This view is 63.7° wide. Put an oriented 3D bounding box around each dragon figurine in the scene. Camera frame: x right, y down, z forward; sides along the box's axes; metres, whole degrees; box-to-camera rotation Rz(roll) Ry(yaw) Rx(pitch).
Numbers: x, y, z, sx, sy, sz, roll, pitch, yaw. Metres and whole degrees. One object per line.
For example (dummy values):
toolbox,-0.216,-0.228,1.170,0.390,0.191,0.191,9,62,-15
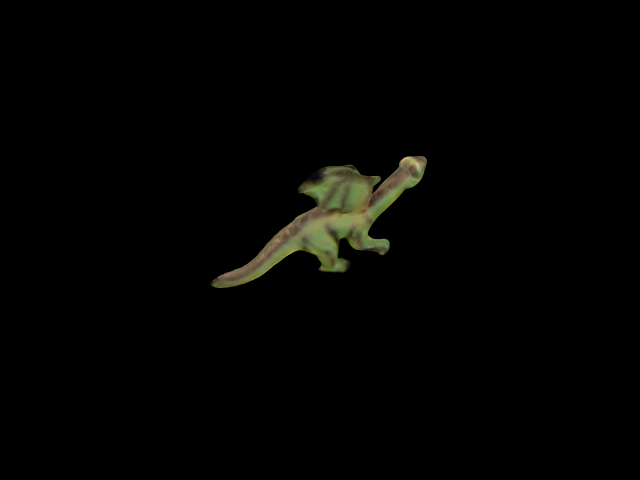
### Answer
dragon figurine,0.003,-0.043,0.850,0.412,0.124,0.237,-22,-33,-15
